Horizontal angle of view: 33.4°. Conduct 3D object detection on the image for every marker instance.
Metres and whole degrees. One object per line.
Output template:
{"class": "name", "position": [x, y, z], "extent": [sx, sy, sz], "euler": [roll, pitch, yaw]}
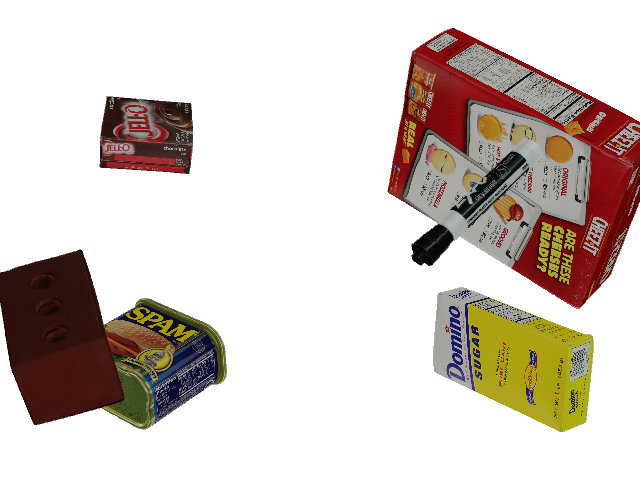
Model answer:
{"class": "marker", "position": [0.104, -0.025, 0.712], "extent": [0.121, 0.020, 0.020], "euler": [-42, 18, -20]}

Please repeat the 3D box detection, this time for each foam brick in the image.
{"class": "foam brick", "position": [-0.147, 0.054, 0.601], "extent": [0.053, 0.051, 0.078], "euler": [-16, 43, -12]}

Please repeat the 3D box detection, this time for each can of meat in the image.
{"class": "can of meat", "position": [-0.141, 0.098, 0.854], "extent": [0.102, 0.057, 0.083], "euler": [19, 34, 33]}

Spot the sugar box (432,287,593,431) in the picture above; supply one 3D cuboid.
{"class": "sugar box", "position": [0.190, 0.116, 1.078], "extent": [0.048, 0.093, 0.177], "euler": [-12, 21, -40]}

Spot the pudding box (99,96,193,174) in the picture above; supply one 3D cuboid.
{"class": "pudding box", "position": [-0.176, -0.108, 1.084], "extent": [0.090, 0.039, 0.113], "euler": [4, 26, -10]}

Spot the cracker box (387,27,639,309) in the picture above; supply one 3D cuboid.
{"class": "cracker box", "position": [0.170, -0.066, 0.928], "extent": [0.214, 0.164, 0.072], "euler": [33, 49, 25]}
